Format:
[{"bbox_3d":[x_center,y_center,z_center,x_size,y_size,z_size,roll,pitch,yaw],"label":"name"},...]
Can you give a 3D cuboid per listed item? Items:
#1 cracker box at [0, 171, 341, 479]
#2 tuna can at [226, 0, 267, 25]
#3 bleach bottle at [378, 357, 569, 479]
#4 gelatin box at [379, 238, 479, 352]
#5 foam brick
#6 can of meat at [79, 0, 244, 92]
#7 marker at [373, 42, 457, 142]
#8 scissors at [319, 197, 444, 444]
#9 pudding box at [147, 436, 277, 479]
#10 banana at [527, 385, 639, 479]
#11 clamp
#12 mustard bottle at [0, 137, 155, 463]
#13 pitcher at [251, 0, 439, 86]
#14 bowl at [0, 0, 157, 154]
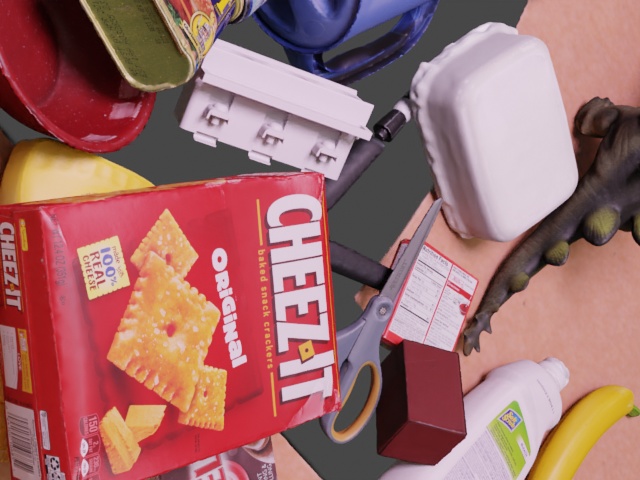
[{"bbox_3d":[-0.084,0.048,0.644,0.213,0.072,0.164,-10,99,-44],"label":"cracker box"},{"bbox_3d":[-0.070,-0.187,0.713,0.033,0.086,0.086,-47,116,-26],"label":"tuna can"},{"bbox_3d":[0.130,0.186,0.882,0.250,0.068,0.102,-37,112,-34],"label":"bleach bottle"},{"bbox_3d":[0.083,0.053,0.865,0.073,0.030,0.089,32,72,-31],"label":"gelatin box"},{"bbox_3d":[0.076,0.125,0.818,0.051,0.053,0.078,18,46,-18],"label":"foam brick"},{"bbox_3d":[-0.100,-0.153,0.650,0.102,0.058,0.083,62,34,-33],"label":"can of meat"},{"bbox_3d":[0.082,-0.120,0.870,0.121,0.020,0.020,-47,116,-27],"label":"marker"},{"bbox_3d":[0.026,0.056,0.800,0.096,0.016,0.202,11,98,-28],"label":"scissors"},{"bbox_3d":[-0.080,0.136,0.734,0.089,0.039,0.113,-15,99,-36],"label":"pudding box"},{"bbox_3d":[0.239,0.190,0.979,0.197,0.037,0.069,-36,110,-31],"label":"banana"},{"bbox_3d":[-0.005,0.001,0.792,0.171,0.039,0.120,-23,97,-31],"label":"clamp"},{"bbox_3d":[-0.169,0.041,0.655,0.096,0.058,0.191,26,75,-40],"label":"mustard bottle"},{"bbox_3d":[0.059,-0.224,0.795,0.242,0.149,0.145,-28,85,-37],"label":"pitcher"},{"bbox_3d":[-0.164,-0.126,0.639,0.162,0.055,0.162,30,55,-57],"label":"bowl"}]
